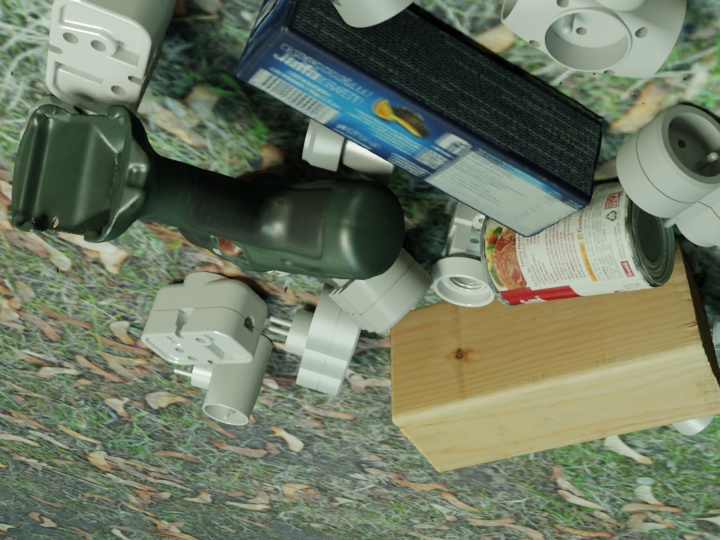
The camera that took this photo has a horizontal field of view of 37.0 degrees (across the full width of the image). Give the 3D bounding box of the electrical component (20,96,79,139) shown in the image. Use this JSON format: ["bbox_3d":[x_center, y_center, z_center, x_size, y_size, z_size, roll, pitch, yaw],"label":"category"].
[{"bbox_3d":[-0.212,-0.085,0.721,0.035,0.061,0.035,11,151,6],"label":"electrical component"}]

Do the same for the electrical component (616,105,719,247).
[{"bbox_3d":[0.206,-0.037,0.619,0.138,0.052,0.074,23,150,-14],"label":"electrical component"}]

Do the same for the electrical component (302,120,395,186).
[{"bbox_3d":[-0.003,-0.079,0.651,0.055,0.045,0.045,15,151,0],"label":"electrical component"}]

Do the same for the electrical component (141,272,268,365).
[{"bbox_3d":[-0.129,0.041,0.904,0.095,0.059,0.053,-4,146,31],"label":"electrical component"}]

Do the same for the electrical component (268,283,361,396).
[{"bbox_3d":[-0.040,0.054,0.893,0.074,0.052,0.138,17,152,0],"label":"electrical component"}]

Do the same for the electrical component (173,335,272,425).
[{"bbox_3d":[-0.128,0.092,0.975,0.079,0.077,0.043,15,151,2],"label":"electrical component"}]

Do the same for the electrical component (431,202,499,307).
[{"bbox_3d":[0.075,-0.009,0.726,0.048,0.055,0.066,15,151,0],"label":"electrical component"}]

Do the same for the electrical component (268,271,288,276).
[{"bbox_3d":[-0.051,-0.017,0.788,0.040,0.040,0.046,26,154,-20],"label":"electrical component"}]

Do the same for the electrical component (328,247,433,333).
[{"bbox_3d":[0.000,0.000,0.745,0.074,0.052,0.138,45,174,-3],"label":"electrical component"}]

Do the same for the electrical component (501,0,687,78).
[{"bbox_3d":[0.116,-0.133,0.501,0.077,0.044,0.079,19,151,-7],"label":"electrical component"}]

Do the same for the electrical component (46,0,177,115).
[{"bbox_3d":[-0.137,-0.136,0.599,0.054,0.059,0.095,20,151,-9],"label":"electrical component"}]

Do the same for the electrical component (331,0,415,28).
[{"bbox_3d":[0.002,-0.152,0.513,0.055,0.055,0.047,-9,139,36],"label":"electrical component"}]

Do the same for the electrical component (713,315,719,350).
[{"bbox_3d":[0.283,0.057,0.736,0.081,0.063,0.042,4,148,20],"label":"electrical component"}]

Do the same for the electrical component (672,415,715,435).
[{"bbox_3d":[0.243,0.096,0.847,0.065,0.044,0.044,32,147,-19],"label":"electrical component"}]
